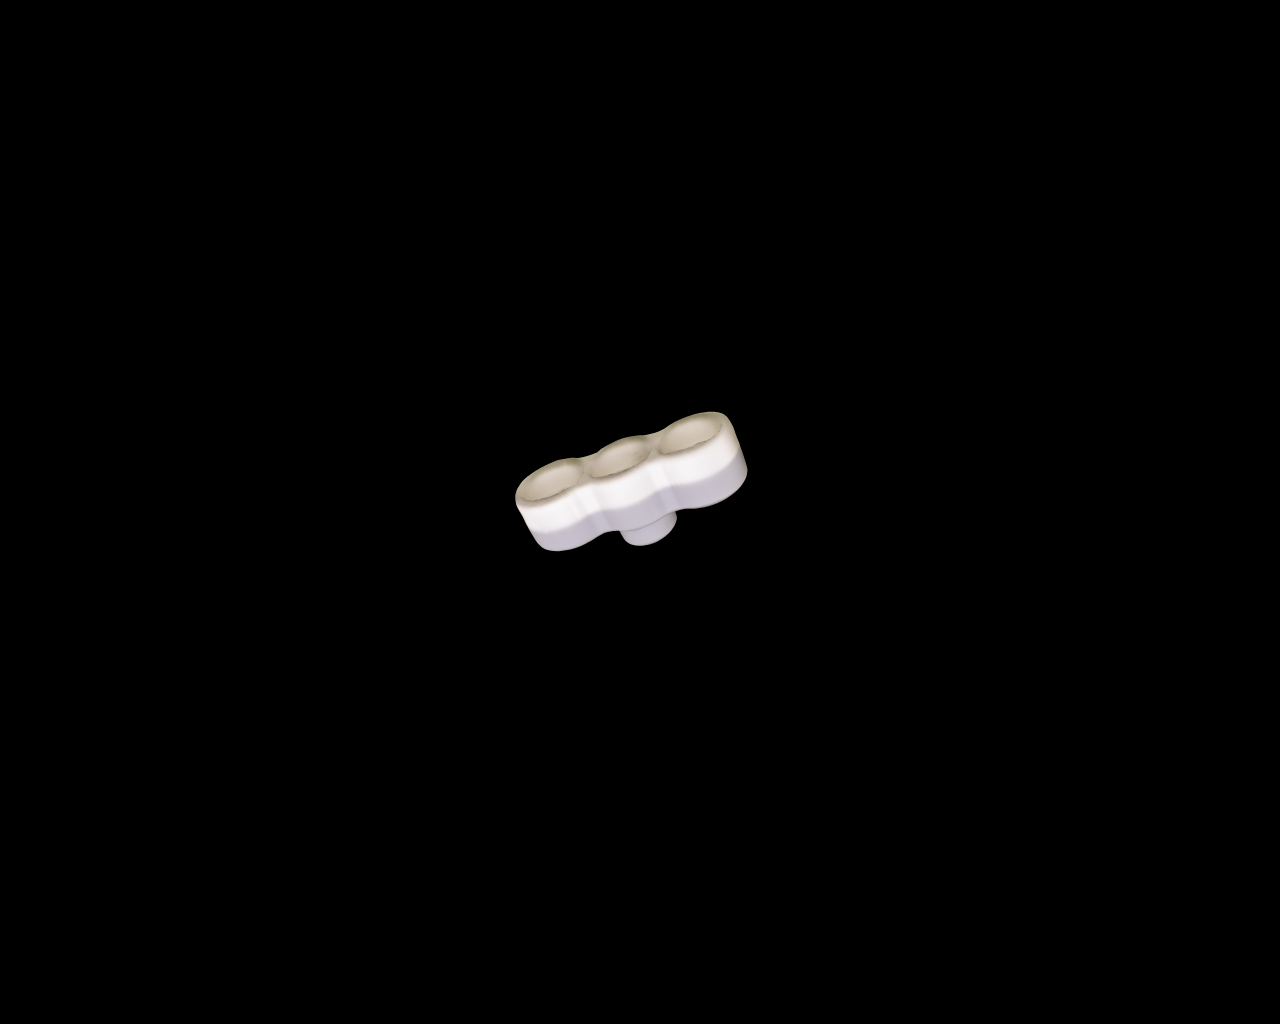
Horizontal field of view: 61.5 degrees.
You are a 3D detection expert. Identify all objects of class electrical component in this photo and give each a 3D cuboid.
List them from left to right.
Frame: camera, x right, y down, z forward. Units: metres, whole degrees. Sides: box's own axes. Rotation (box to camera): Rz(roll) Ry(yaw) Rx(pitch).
[{"bbox_3d":[0.001,-0.003,0.650,0.138,0.073,0.052,-18,29,10],"label":"electrical component"}]
